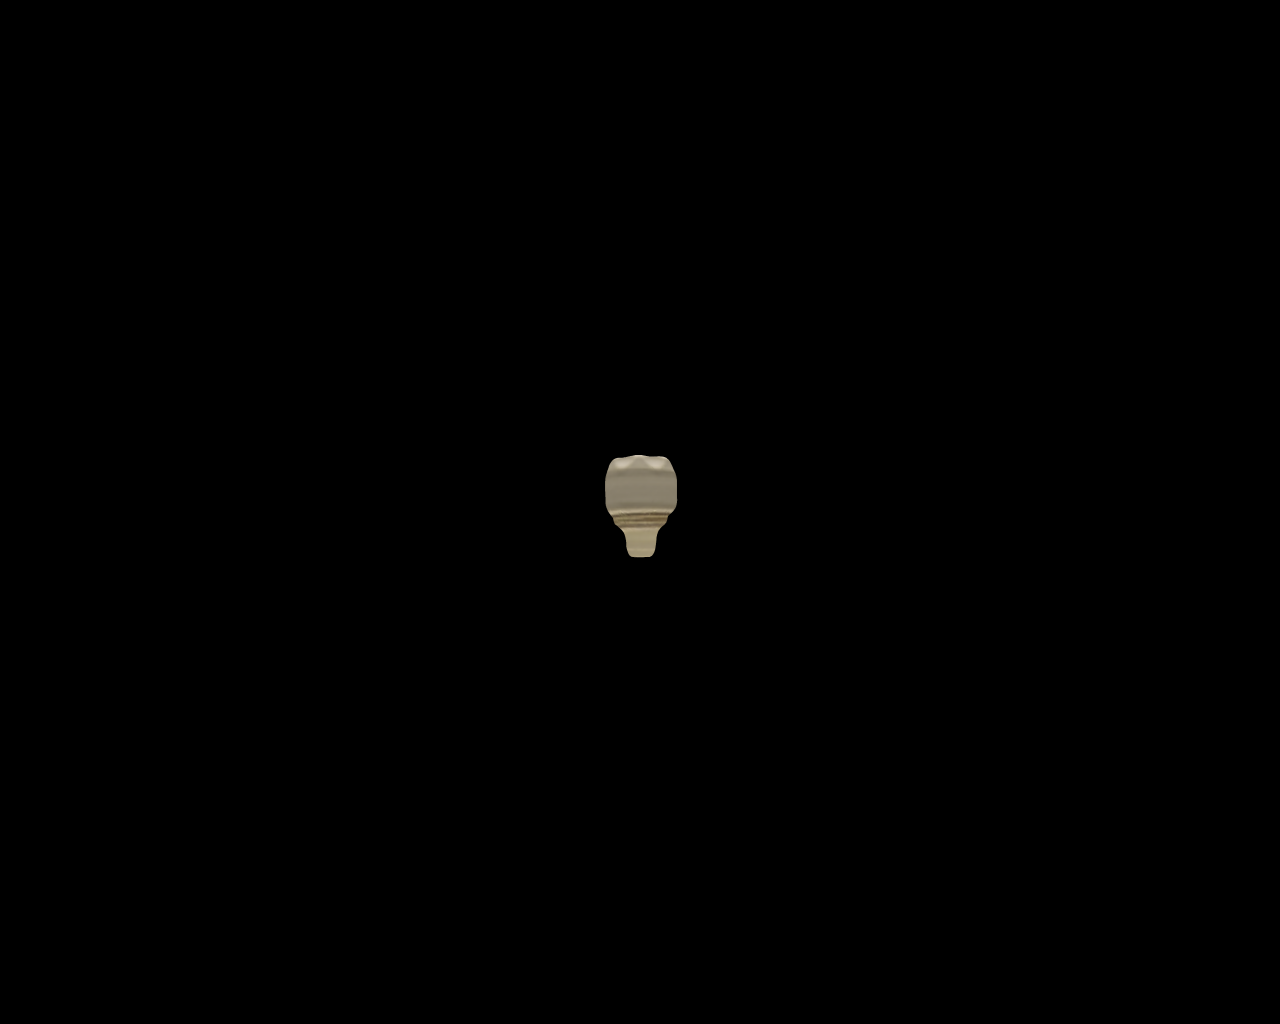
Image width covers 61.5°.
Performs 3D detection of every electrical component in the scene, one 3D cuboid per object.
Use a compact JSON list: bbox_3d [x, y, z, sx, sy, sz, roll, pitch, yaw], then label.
[{"bbox_3d":[0.001,-0.003,0.650,0.043,0.062,0.043,0,-3,0],"label":"electrical component"}]
